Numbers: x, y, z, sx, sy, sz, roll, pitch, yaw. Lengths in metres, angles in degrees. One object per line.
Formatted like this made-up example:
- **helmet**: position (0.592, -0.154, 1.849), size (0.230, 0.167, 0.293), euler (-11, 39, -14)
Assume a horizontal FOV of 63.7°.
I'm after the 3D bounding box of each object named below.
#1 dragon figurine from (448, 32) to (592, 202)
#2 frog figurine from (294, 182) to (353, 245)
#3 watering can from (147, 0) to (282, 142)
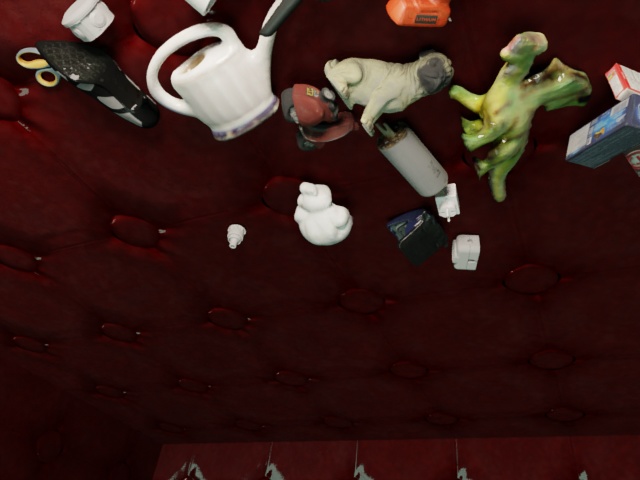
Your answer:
- **dragon figurine**: position (0.389, -0.226, 0.969), size (0.241, 0.125, 0.404), euler (-22, 142, 22)
- **frog figurine**: position (0.004, -0.062, 1.223), size (0.138, 0.125, 0.156), euler (15, 157, 23)
- **watering can**: position (-0.150, -0.312, 0.958), size (0.346, 0.106, 0.220), euler (-20, 135, 18)
